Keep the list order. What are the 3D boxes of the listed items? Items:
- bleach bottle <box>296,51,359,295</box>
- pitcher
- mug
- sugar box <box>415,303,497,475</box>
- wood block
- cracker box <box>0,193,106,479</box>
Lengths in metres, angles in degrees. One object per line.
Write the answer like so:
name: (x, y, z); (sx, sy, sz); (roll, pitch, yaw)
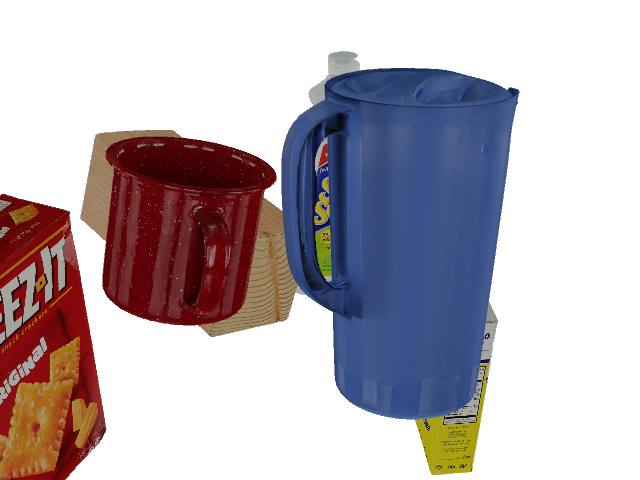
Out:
bleach bottle: (0.016, -0.068, 1.098); (0.102, 0.251, 0.068); (-1, 25, 0)
pitcher: (0.057, 0.003, 0.766); (0.149, 0.243, 0.145); (5, 20, 11)
mug: (-0.071, -0.001, 0.580); (0.093, 0.081, 0.117); (1, 22, -25)
sugar box: (0.117, 0.116, 0.961); (0.048, 0.176, 0.093); (-5, 33, -7)
wood block: (-0.114, -0.014, 0.937); (0.090, 0.091, 0.206); (-9, 34, -44)
cracker box: (-0.233, 0.100, 0.763); (0.072, 0.214, 0.164); (12, 34, 20)
